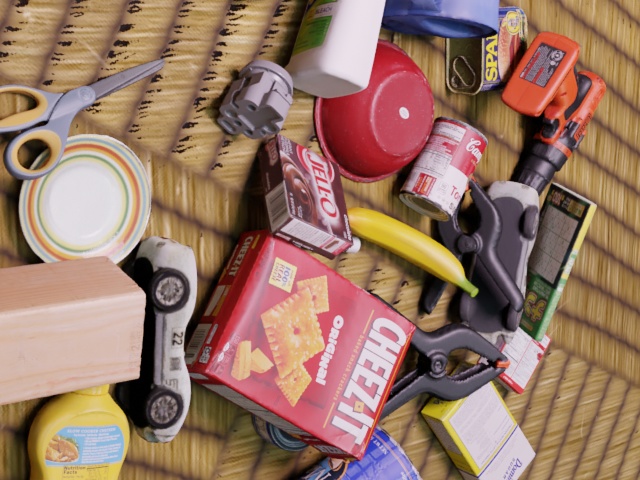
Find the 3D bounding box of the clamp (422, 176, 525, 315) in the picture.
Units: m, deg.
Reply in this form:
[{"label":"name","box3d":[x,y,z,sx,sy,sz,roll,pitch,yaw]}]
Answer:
[{"label":"clamp","box3d":[0.169,0.011,1.268,0.039,0.120,0.171,5,74,-80]}]

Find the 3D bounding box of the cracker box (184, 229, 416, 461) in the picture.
[{"label":"cracker box","box3d":[-0.019,0.111,1.111,0.213,0.072,0.164,34,69,-26]}]

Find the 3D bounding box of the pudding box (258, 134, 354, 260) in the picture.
[{"label":"pudding box","box3d":[-0.015,-0.045,1.098,0.089,0.039,0.113,23,45,-37]}]

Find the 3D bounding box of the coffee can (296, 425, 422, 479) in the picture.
[{"label":"coffee can","box3d":[0.031,0.285,1.181,0.140,0.103,0.103,-33,117,-18]}]

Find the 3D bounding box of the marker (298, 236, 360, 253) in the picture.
[{"label":"marker","box3d":[-0.008,0.001,1.162,0.120,0.020,0.020,5,96,-38]}]

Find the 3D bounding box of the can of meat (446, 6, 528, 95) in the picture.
[{"label":"can of meat","box3d":[0.197,-0.224,1.250,0.083,0.058,0.102,-11,106,-38]}]

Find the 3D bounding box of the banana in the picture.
[{"label":"banana","box3d":[0.097,0.003,1.211,0.197,0.070,0.037,27,94,-24]}]

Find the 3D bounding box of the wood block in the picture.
[{"label":"wood block","box3d":[-0.266,0.080,0.922,0.205,0.091,0.090,-7,116,-34]}]

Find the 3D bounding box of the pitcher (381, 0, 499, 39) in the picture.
[{"label":"pitcher","box3d":[0.134,-0.341,1.130,0.144,0.149,0.243,5,93,-28]}]

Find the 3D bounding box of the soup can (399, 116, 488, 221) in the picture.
[{"label":"soup can","box3d":[0.141,-0.081,1.227,0.068,0.069,0.102,35,77,-36]}]

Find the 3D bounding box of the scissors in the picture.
[{"label":"scissors","box3d":[-0.216,-0.110,0.967,0.201,0.016,0.096,-13,83,-35]}]

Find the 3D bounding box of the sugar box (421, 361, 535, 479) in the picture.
[{"label":"sugar box","box3d":[0.203,0.246,1.354,0.093,0.048,0.176,-46,126,-22]}]

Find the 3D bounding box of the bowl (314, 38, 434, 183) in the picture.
[{"label":"bowl","box3d":[0.074,-0.140,1.174,0.161,0.055,0.162,-8,104,-36]}]

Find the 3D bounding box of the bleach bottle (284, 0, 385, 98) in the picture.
[{"label":"bleach bottle","box3d":[0.033,-0.278,1.100,0.068,0.103,0.251,17,81,-29]}]

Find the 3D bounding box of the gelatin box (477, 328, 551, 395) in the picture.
[{"label":"gelatin box","box3d":[0.252,0.143,1.381,0.073,0.030,0.089,40,75,-34]}]

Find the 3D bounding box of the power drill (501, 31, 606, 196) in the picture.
[{"label":"power drill","box3d":[0.273,-0.150,1.286,0.184,0.057,0.187,-60,153,-5]}]

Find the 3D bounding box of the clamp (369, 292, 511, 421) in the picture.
[{"label":"clamp","box3d":[0.127,0.135,1.257,0.209,0.036,0.164,-5,102,-20]}]

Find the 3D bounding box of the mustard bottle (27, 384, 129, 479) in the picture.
[{"label":"mustard bottle","box3d":[-0.229,0.203,1.008,0.096,0.058,0.192,6,95,-37]}]

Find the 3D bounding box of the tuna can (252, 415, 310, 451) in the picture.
[{"label":"tuna can","box3d":[-0.030,0.187,1.172,0.085,0.034,0.086,-8,104,-36]}]
